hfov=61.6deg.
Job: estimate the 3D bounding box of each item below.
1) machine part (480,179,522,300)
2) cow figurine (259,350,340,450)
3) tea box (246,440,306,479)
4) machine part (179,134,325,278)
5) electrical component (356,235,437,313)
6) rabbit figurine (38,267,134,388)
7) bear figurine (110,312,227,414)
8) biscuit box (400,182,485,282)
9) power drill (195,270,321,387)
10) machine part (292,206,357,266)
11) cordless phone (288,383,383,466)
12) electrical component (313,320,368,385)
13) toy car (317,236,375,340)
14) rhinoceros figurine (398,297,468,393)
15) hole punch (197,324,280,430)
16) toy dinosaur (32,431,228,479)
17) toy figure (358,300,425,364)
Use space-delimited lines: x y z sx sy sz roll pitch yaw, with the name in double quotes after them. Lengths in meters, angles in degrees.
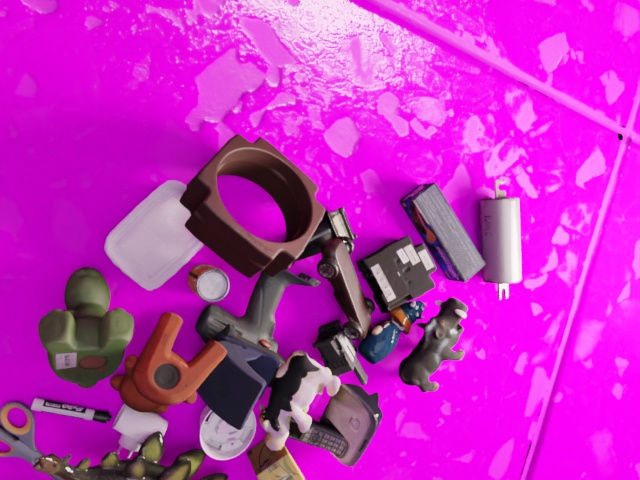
0.363 0.000 1.079 0.079 0.079 0.243 -4 95 -19 "machine part"
-0.054 0.268 0.895 0.098 0.068 0.167 39 89 -21 "cow figurine"
-0.055 0.440 0.948 0.068 0.098 0.169 -30 103 -15 "tea box"
-0.106 -0.054 0.866 0.201 0.087 0.201 41 45 -12 "machine part"
0.151 0.060 1.010 0.134 0.058 0.115 -25 89 -16 "electrical component"
-0.344 0.124 0.818 0.121 0.170 0.159 -6 136 -17 "rabbit figurine"
-0.245 0.205 0.840 0.120 0.196 0.132 36 62 -10 "bear figurine"
0.239 -0.012 1.046 0.063 0.059 0.202 -37 103 -15 "biscuit box"
-0.082 0.142 0.940 0.232 0.086 0.207 31 91 -15 "power drill"
-0.002 -0.003 0.977 0.139 0.039 0.084 -30 110 -17 "machine part"
0.006 0.312 0.960 0.184 0.089 0.146 19 119 -5 "cordless phone"
0.039 0.212 0.976 0.048 0.075 0.119 -25 106 19 "electrical component"
0.046 0.088 0.961 0.089 0.053 0.201 -58 134 -51 "toy car"
0.216 0.196 1.026 0.112 0.073 0.190 40 84 -34 "rhinoceros figurine"
-0.139 0.224 0.860 0.116 0.092 0.142 25 116 -2 "hole punch"
-0.246 0.437 0.864 0.198 0.105 0.470 -45 122 -7 "toy dinosaur"
0.138 0.166 1.021 0.058 0.064 0.154 40 71 23 "toy figure"
